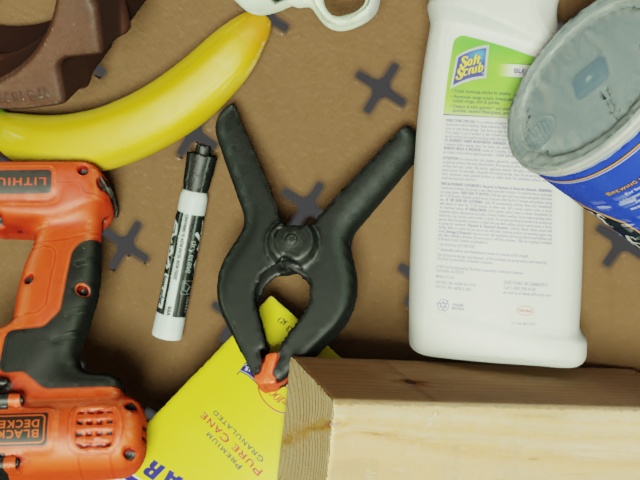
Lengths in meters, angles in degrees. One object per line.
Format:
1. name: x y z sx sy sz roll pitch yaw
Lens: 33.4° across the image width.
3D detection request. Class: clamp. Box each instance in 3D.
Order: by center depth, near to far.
1. clamp: -0.004 0.001 0.607 0.120 0.039 0.171 -2 74 11

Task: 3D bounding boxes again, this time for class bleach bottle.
1. bleach bottle: 0.105 -0.060 0.593 0.102 0.068 0.251 4 93 5

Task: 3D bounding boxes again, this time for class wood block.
1. wood block: 0.089 0.117 0.559 0.205 0.091 0.090 4 97 -15

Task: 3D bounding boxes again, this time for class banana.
1. banana: -0.118 -0.080 0.639 0.198 0.037 0.069 -14 93 10

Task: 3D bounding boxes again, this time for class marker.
1. marker: -0.082 0.001 0.651 0.020 0.020 0.121 13 98 8

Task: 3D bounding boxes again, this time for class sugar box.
1. sugar box: -0.054 0.128 0.612 0.093 0.048 0.176 41 79 19

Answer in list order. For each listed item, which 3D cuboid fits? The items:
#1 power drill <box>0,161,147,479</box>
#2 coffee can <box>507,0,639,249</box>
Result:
1. power drill: -0.189 0.049 0.606 0.184 0.057 0.187 -1 68 -4
2. coffee can: 0.179 -0.044 0.532 0.140 0.103 0.103 32 101 -26
